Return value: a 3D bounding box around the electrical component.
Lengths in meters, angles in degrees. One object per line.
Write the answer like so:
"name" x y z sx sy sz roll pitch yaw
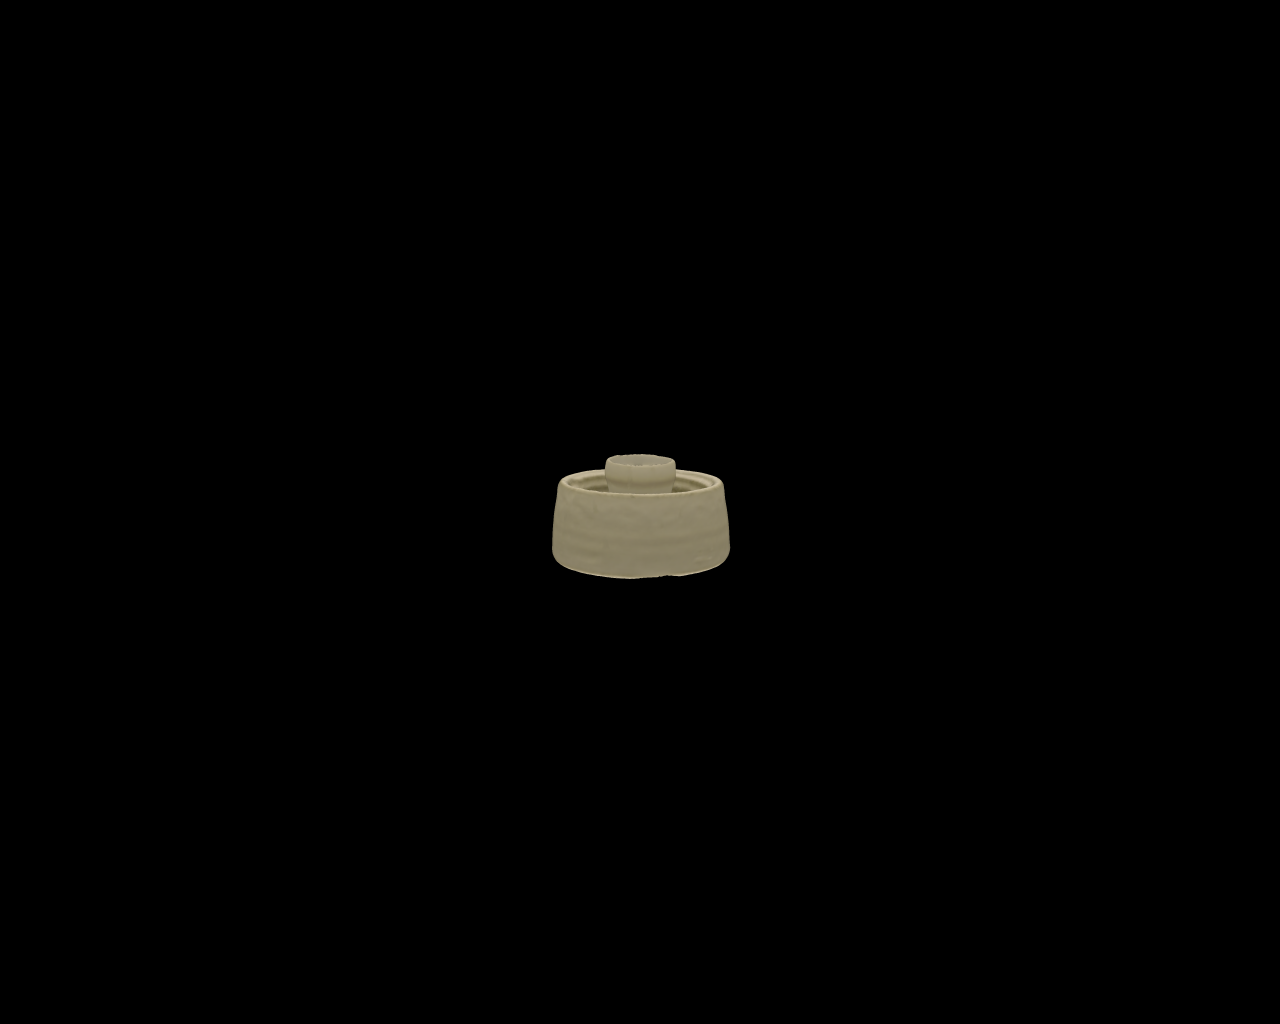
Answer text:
"electrical component" 0.001 -0.003 0.650 0.108 0.060 0.108 0 12 0
